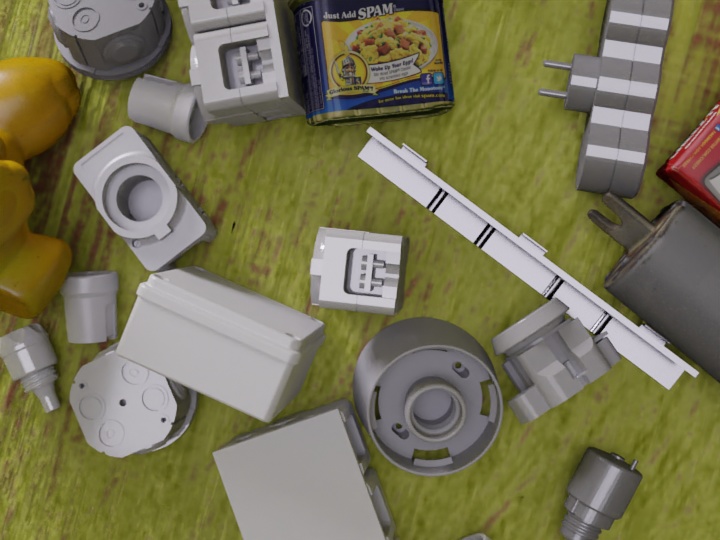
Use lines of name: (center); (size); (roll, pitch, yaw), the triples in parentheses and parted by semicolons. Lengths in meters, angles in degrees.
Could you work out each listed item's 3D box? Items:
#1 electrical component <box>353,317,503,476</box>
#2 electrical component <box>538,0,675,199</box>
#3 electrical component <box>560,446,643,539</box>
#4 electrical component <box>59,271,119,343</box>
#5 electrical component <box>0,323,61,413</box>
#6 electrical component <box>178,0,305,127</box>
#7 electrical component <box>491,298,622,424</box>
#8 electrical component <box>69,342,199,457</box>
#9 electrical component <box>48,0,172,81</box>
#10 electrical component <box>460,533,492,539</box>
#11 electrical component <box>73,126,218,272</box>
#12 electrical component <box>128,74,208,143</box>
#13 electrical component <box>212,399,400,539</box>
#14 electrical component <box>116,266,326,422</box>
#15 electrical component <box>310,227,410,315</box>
electrical component: (0.046, 0.086, 0.722); (0.099, 0.064, 0.099); (-1, 101, -4)
electrical component: (0.154, -0.120, 0.701); (0.074, 0.052, 0.138); (10, 93, 6)
electrical component: (0.155, 0.154, 0.712); (0.040, 0.040, 0.078); (27, 94, 5)
electrical component: (-0.187, 0.025, 0.746); (0.040, 0.040, 0.046); (-2, 96, 6)
electrical component: (-0.227, 0.070, 0.753); (0.035, 0.035, 0.061); (-24, 91, 6)
electrical component: (-0.081, -0.176, 0.705); (0.062, 0.089, 0.150); (-9, 90, 6)
electrical component: (0.123, 0.055, 0.704); (0.078, 0.058, 0.057); (-31, 84, -17)
electrical component: (-0.155, 0.087, 0.737); (0.080, 0.051, 0.080); (0, 91, 6)
electrical component: (-0.170, -0.173, 0.724); (0.080, 0.051, 0.080); (0, 70, 0)
electrical component: (0.077, 0.213, 0.713); (0.078, 0.058, 0.057); (-33, 91, 6)
electrical component: (-0.145, -0.047, 0.729); (0.050, 0.056, 0.089); (-37, 87, 1)
electrical component: (-0.130, -0.112, 0.737); (0.046, 0.040, 0.040); (17, 93, 10)
electrical component: (-0.026, 0.172, 0.720); (0.089, 0.062, 0.150); (-20, 89, 6)
electrical component: (-0.087, 0.045, 0.701); (0.109, 0.109, 0.056); (24, 96, 5)
electrical component: (0.000, 0.000, 0.700); (0.056, 0.089, 0.050); (6, 92, 6)
